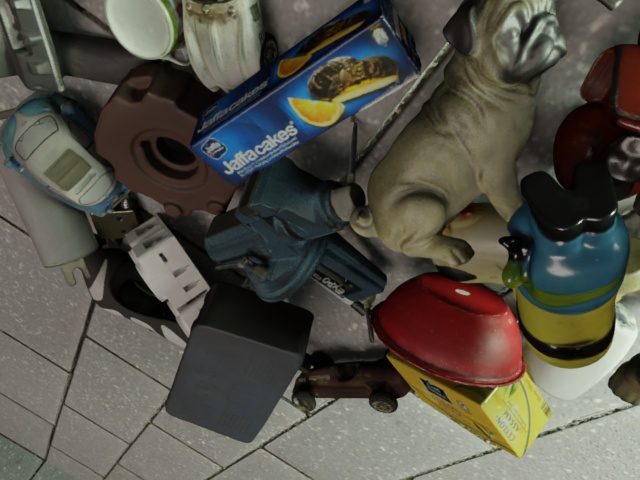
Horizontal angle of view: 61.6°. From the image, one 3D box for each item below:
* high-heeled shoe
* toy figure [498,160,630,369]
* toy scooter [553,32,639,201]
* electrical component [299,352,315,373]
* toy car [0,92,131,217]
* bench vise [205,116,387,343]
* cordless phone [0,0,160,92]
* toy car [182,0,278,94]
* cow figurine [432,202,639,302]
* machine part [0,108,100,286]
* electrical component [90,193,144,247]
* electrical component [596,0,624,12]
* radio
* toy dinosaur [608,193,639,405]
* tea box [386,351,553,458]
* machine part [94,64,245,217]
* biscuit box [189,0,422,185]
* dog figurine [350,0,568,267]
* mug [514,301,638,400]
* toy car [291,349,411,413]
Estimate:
[{"bbox_3d":[-0.257,0.078,0.822,0.145,0.086,0.248,-5,132,27],"label":"high-heeled shoe"},{"bbox_3d":[0.174,0.027,0.385,0.082,0.089,0.180,8,151,25],"label":"toy figure"},{"bbox_3d":[0.215,-0.079,0.366,0.075,0.135,0.183,18,138,10],"label":"toy scooter"},{"bbox_3d":[-0.069,0.160,0.801,0.119,0.075,0.047,31,137,-6],"label":"electrical component"},{"bbox_3d":[-0.298,-0.093,0.633,0.109,0.103,0.161,-42,113,1],"label":"toy car"},{"bbox_3d":[-0.003,0.007,0.585,0.224,0.129,0.240,-28,131,35],"label":"bench vise"},{"bbox_3d":[-0.259,-0.218,0.548,0.184,0.089,0.146,10,135,4],"label":"cordless phone"},{"bbox_3d":[-0.087,-0.212,0.459,0.074,0.056,0.201,10,134,19],"label":"toy car"},{"bbox_3d":[0.201,0.016,0.504,0.195,0.085,0.127,5,135,29],"label":"cow figurine"},{"bbox_3d":[-0.363,-0.054,0.716,0.079,0.079,0.243,-6,109,33],"label":"machine part"},{"bbox_3d":[-0.289,-0.037,0.753,0.078,0.045,0.102,-9,135,-1],"label":"electrical component"},{"bbox_3d":[0.187,-0.201,0.274,0.058,0.115,0.134,39,138,8],"label":"electrical component"},{"bbox_3d":[-0.107,0.159,0.672,0.131,0.073,0.229,22,130,-6],"label":"radio"},{"bbox_3d":[0.278,0.001,0.330,0.105,0.198,0.470,8,93,13],"label":"toy dinosaur"},{"bbox_3d":[0.167,0.166,0.627,0.098,0.068,0.170,51,164,-22],"label":"tea box"},{"bbox_3d":[-0.157,-0.100,0.586,0.179,0.056,0.179,9,140,8],"label":"machine part"},{"bbox_3d":[-0.018,-0.123,0.459,0.203,0.063,0.059,-27,129,25],"label":"biscuit box"},{"bbox_3d":[0.095,-0.091,0.418,0.172,0.121,0.190,-21,124,-6],"label":"dog figurine"},{"bbox_3d":[0.263,0.098,0.562,0.109,0.081,0.107,37,128,4],"label":"mug"},{"bbox_3d":[0.039,0.196,0.765,0.202,0.089,0.053,-10,127,37],"label":"toy car"}]
